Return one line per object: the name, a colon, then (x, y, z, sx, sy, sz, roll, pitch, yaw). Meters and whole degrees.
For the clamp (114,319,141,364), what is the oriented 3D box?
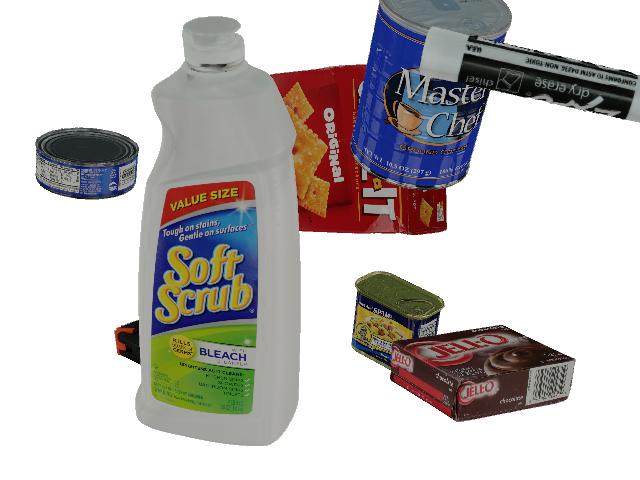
clamp: (-0.106, 0.091, 1.018, 0.171, 0.039, 0.120, 7, 26, 6)

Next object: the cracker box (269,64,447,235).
cracker box: (0.019, -0.090, 1.069, 0.214, 0.164, 0.071, 3, 8, 42)

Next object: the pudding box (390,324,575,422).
pudding box: (0.124, 0.100, 0.823, 0.113, 0.039, 0.090, -3, 16, -30)

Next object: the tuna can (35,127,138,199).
tuna can: (-0.198, -0.066, 0.907, 0.086, 0.034, 0.086, 7, 24, -3)

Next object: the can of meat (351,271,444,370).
can of meat: (0.084, 0.095, 1.200, 0.102, 0.084, 0.057, 26, 33, 35)

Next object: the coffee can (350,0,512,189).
coffee can: (0.085, -0.127, 0.853, 0.102, 0.140, 0.103, 7, 38, -5)

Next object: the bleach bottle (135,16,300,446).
bleach bottle: (-0.062, -0.002, 0.602, 0.103, 0.251, 0.068, 9, 32, 14)

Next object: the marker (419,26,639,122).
marker: (0.098, -0.058, 0.399, 0.121, 0.020, 0.020, 14, 2, 8)
